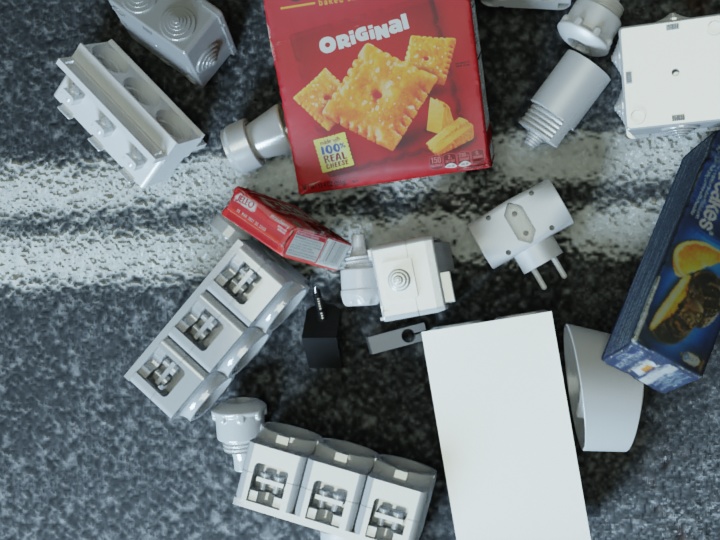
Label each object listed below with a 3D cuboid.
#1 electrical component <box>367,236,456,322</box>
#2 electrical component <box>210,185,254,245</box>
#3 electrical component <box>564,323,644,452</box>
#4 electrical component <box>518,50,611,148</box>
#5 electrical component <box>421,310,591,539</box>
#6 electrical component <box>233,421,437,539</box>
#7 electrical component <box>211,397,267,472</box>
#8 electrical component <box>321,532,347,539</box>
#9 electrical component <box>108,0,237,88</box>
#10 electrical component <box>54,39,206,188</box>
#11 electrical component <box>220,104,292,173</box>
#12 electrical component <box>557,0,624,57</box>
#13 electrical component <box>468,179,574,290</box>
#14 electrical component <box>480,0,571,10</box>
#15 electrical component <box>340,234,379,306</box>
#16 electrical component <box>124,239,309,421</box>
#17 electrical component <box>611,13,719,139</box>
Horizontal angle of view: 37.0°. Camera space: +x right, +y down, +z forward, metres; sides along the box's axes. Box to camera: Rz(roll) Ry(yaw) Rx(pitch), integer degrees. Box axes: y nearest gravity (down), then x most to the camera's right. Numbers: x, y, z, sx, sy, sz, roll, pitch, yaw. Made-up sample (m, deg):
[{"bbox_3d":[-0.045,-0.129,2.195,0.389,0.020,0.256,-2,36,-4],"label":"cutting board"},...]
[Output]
[{"bbox_3d":[0.046,0.006,0.882,0.061,0.096,0.061,-11,89,9],"label":"electrical component"},{"bbox_3d":[-0.102,-0.045,0.937,0.040,0.040,0.046,39,90,7],"label":"electrical component"},{"bbox_3d":[0.191,0.096,0.859,0.064,0.099,0.099,7,92,3],"label":"electrical component"},{"bbox_3d":[0.165,-0.136,0.888,0.043,0.043,0.081,37,96,8],"label":"electrical component"},{"bbox_3d":[0.121,0.133,0.888,0.105,0.060,0.186,-10,89,10],"label":"electrical component"},{"bbox_3d":[-0.017,0.178,0.897,0.150,0.089,0.061,15,92,9],"label":"electrical component"},{"bbox_3d":[-0.103,0.143,0.936,0.048,0.048,0.062,-3,97,10],"label":"electrical component"},{"bbox_3d":[0.009,0.256,0.916,0.079,0.044,0.077,-5,89,10],"label":"electrical component"},{"bbox_3d":[-0.159,-0.208,0.916,0.100,0.099,0.048,36,83,7],"label":"electrical component"},{"bbox_3d":[-0.205,-0.135,0.940,0.121,0.079,0.063,46,119,7],"label":"electrical component"},{"bbox_3d":[-0.087,-0.113,0.930,0.055,0.045,0.045,-21,87,10],"label":"electrical component"},{"bbox_3d":[0.196,-0.210,0.883,0.048,0.048,0.062,32,89,8],"label":"electrical component"},{"bbox_3d":[0.142,-0.023,0.892,0.077,0.043,0.079,-30,85,9],"label":"electrical component"},{"bbox_3d":[0.134,-0.262,0.855,0.078,0.113,0.057,5,73,10],"label":"electrical component"},{"bbox_3d":[0.000,0.000,0.922,0.035,0.035,0.061,-4,87,10],"label":"electrical component"},{"bbox_3d":[-0.116,0.051,0.913,0.062,0.089,0.150,41,97,7],"label":"electrical component"},{"bbox_3d":[0.255,-0.155,0.863,0.100,0.048,0.099,-4,90,20],"label":"electrical component"}]
